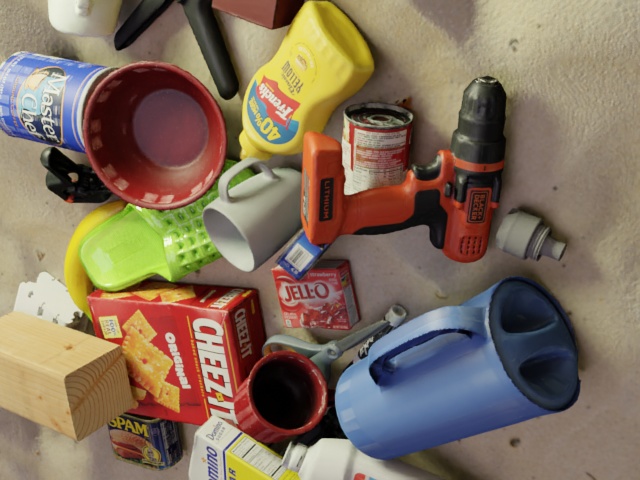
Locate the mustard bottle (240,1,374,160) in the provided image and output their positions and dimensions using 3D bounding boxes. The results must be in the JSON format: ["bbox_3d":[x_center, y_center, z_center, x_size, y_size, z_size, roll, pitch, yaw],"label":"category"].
[{"bbox_3d":[-0.028,-0.143,1.078,0.192,0.058,0.096,-48,66,39],"label":"mustard bottle"}]

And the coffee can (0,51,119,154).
[{"bbox_3d":[-0.289,-0.155,1.217,0.140,0.102,0.103,14,118,28],"label":"coffee can"}]

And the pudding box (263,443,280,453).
[{"bbox_3d":[-0.094,0.295,1.335,0.114,0.039,0.090,-8,107,37],"label":"pudding box"}]

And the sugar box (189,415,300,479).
[{"bbox_3d":[-0.069,0.285,1.231,0.176,0.048,0.093,25,129,18],"label":"sugar box"}]

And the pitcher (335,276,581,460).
[{"bbox_3d":[0.121,0.135,1.060,0.243,0.144,0.149,-31,92,41],"label":"pitcher"}]

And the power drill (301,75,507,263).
[{"bbox_3d":[0.079,-0.063,0.988,0.187,0.057,0.184,-1,115,-8],"label":"power drill"}]

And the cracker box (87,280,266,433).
[{"bbox_3d":[-0.168,0.138,1.290,0.214,0.072,0.164,4,114,31],"label":"cracker box"}]

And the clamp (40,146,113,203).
[{"bbox_3d":[-0.268,-0.067,1.251,0.120,0.039,0.172,20,169,-11],"label":"clamp"}]

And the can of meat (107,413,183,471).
[{"bbox_3d":[-0.230,0.246,1.391,0.102,0.057,0.084,9,119,30],"label":"can of meat"}]

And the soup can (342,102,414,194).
[{"bbox_3d":[0.054,-0.076,1.050,0.069,0.068,0.102,17,120,26],"label":"soup can"}]

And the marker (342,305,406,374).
[{"bbox_3d":[0.057,0.116,1.166,0.020,0.020,0.121,41,128,11],"label":"marker"}]

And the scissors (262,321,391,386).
[{"bbox_3d":[-0.002,0.113,1.177,0.096,0.016,0.202,35,139,2],"label":"scissors"}]

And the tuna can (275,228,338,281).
[{"bbox_3d":[-0.007,0.001,1.113,0.034,0.086,0.086,40,128,0],"label":"tuna can"}]

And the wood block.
[{"bbox_3d":[-0.339,0.163,1.319,0.206,0.090,0.090,12,119,38],"label":"wood block"}]

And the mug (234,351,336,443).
[{"bbox_3d":[-0.036,0.178,1.188,0.082,0.117,0.093,134,132,-60],"label":"mug"}]

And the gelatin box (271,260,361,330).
[{"bbox_3d":[-0.005,0.060,1.175,0.089,0.030,0.073,0,111,33],"label":"gelatin box"}]

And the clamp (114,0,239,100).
[{"bbox_3d":[-0.136,-0.256,1.113,0.165,0.036,0.210,31,128,16],"label":"clamp"}]

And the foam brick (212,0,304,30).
[{"bbox_3d":[-0.060,-0.248,1.057,0.078,0.052,0.051,24,122,22],"label":"foam brick"}]

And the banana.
[{"bbox_3d":[-0.284,0.019,1.338,0.069,0.037,0.198,21,125,2],"label":"banana"}]

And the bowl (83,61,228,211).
[{"bbox_3d":[-0.171,-0.116,1.154,0.162,0.055,0.162,3,107,11],"label":"bowl"}]

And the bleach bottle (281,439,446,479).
[{"bbox_3d":[0.075,0.286,1.151,0.251,0.068,0.103,23,112,0],"label":"bleach bottle"}]
